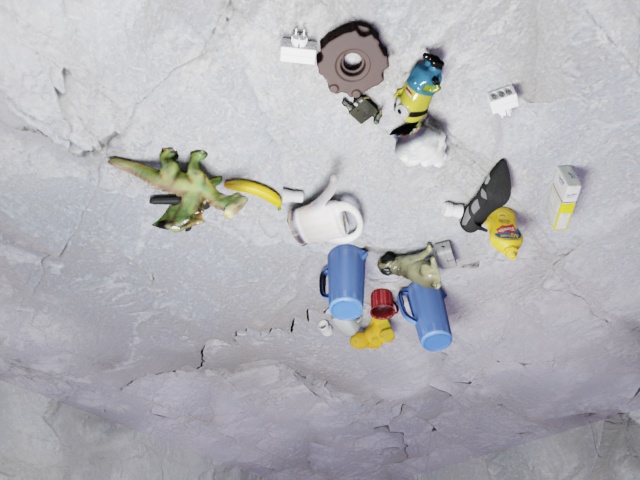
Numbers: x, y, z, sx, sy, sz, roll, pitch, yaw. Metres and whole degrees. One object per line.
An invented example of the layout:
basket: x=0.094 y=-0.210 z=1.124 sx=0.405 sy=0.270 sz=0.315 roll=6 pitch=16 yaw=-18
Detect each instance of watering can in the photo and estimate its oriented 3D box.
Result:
watering can: x=0.005 y=-0.078 z=1.550 sx=0.224 sy=0.106 sz=0.341 roll=-12 pitch=146 yaw=13

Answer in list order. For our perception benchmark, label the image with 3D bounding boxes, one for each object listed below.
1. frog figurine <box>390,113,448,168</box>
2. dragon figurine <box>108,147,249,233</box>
frog figurine: x=0.280 y=-0.243 z=1.386 sx=0.137 sy=0.125 sz=0.157 roll=-37 pitch=114 yaw=9
dragon figurine: x=-0.402 y=-0.129 z=1.427 sx=0.410 sy=0.249 sz=0.119 roll=1 pitch=140 yaw=-3
